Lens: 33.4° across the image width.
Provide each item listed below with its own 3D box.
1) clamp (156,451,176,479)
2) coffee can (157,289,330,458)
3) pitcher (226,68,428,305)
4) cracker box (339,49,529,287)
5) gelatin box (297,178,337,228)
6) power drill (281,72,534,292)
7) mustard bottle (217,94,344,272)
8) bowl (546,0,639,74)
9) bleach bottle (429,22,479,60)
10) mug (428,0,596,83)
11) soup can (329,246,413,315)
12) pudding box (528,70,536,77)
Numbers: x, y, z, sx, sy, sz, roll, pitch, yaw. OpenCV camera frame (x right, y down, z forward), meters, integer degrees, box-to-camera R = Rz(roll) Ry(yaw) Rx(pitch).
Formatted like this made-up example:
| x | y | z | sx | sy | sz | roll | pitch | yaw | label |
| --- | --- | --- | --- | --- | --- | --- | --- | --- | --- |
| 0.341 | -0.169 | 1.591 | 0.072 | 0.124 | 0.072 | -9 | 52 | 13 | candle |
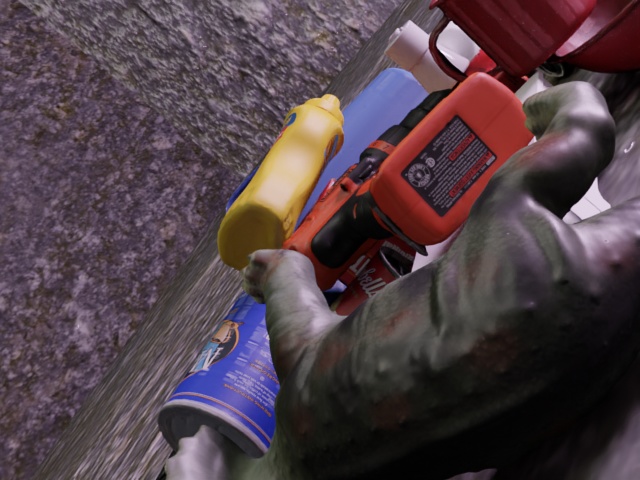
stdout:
| x | y | z | sx | sy | sz | roll | pitch | yaw | label |
| --- | --- | --- | --- | --- | --- | --- | --- | --- | --- |
| -0.113 | 0.194 | 1.070 | 0.172 | 0.039 | 0.120 | -48 | 8 | 19 | clamp |
| -0.052 | 0.115 | 0.867 | 0.103 | 0.102 | 0.140 | -40 | 14 | 52 | coffee can |
| 0.025 | -0.059 | 1.086 | 0.242 | 0.149 | 0.145 | -49 | 7 | -10 | pitcher |
| 0.100 | -0.055 | 0.895 | 0.214 | 0.072 | 0.164 | -50 | 8 | 14 | cracker box |
| -0.006 | 0.001 | 0.906 | 0.073 | 0.030 | 0.089 | -53 | 10 | 47 | gelatin box |
| 0.063 | -0.046 | 0.686 | 0.184 | 0.057 | 0.188 | -49 | 6 | -16 | power drill |
| -0.024 | -0.062 | 0.931 | 0.191 | 0.058 | 0.096 | -62 | -1 | -38 | mustard bottle |
| 0.232 | -0.170 | 0.743 | 0.162 | 0.055 | 0.162 | -50 | 8 | 10 | bowl |
| 0.169 | -0.230 | 1.141 | 0.103 | 0.068 | 0.250 | -38 | 6 | 38 | bleach bottle |
| 0.129 | -0.159 | 0.746 | 0.117 | 0.081 | 0.093 | -46 | 7 | 6 | mug |
| 0.036 | 0.064 | 0.742 | 0.102 | 0.068 | 0.068 | -50 | 8 | 13 | soup can |
| 0.177 | -0.159 | 1.042 | 0.090 | 0.039 | 0.113 | -51 | 10 | 0 | pudding box |
